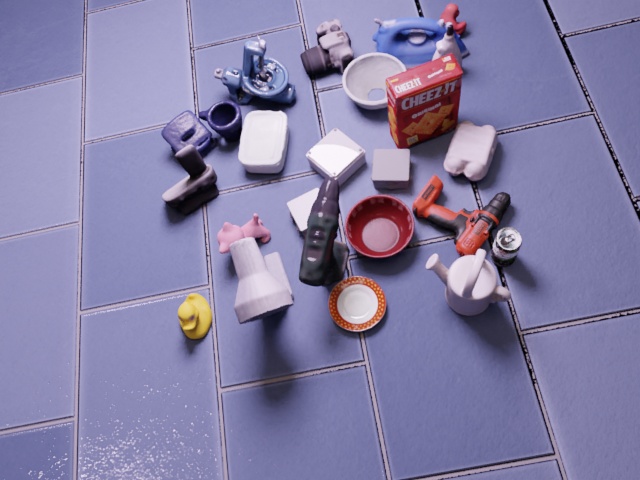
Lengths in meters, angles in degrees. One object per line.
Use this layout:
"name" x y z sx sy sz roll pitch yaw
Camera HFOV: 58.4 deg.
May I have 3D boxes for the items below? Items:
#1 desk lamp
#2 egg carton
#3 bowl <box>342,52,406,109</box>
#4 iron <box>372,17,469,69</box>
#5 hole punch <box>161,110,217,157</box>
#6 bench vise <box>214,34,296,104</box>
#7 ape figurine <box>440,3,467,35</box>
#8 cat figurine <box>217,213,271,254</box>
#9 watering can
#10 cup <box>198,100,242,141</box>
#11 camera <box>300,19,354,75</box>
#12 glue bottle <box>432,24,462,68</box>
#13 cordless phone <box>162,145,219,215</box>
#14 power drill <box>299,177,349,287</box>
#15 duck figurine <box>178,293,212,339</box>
"desk lamp" -0.130 0.095 1.240 0.118 0.214 0.203 -21 65 0
"egg carton" 0.364 -0.215 1.377 0.107 0.069 0.150 16 70 15
"bowl" 0.144 -0.400 1.490 0.167 0.075 0.167 -3 66 8
"iron" 0.260 -0.530 1.492 0.258 0.142 0.118 0 66 9
"hole punch" -0.341 -0.270 1.500 0.109 0.091 0.101 -44 67 -11
"bench vise" -0.180 -0.427 1.472 0.207 0.220 0.121 -8 65 5
"ape figurine" 0.351 -0.592 1.532 0.076 0.092 0.077 -26 65 -3
"cat figurine" -0.188 -0.014 1.349 0.128 0.118 0.067 -39 66 -9
"watering can" 0.306 0.082 1.187 0.172 0.194 0.101 1 67 10
"cup" -0.252 -0.303 1.499 0.117 0.095 0.092 6 68 12
"camera" 0.012 -0.516 1.547 0.137 0.101 0.143 -21 65 0
"glue bottle" 0.322 -0.477 1.442 0.078 0.173 0.037 -11 65 5
"cordless phone" -0.335 -0.156 1.397 0.148 0.185 0.094 -38 66 -8
"power drill" 0.012 0.005 1.260 0.075 0.209 0.230 8 68 13
"duck figurine" -0.293 0.167 1.304 0.077 0.086 0.104 -8 66 6
